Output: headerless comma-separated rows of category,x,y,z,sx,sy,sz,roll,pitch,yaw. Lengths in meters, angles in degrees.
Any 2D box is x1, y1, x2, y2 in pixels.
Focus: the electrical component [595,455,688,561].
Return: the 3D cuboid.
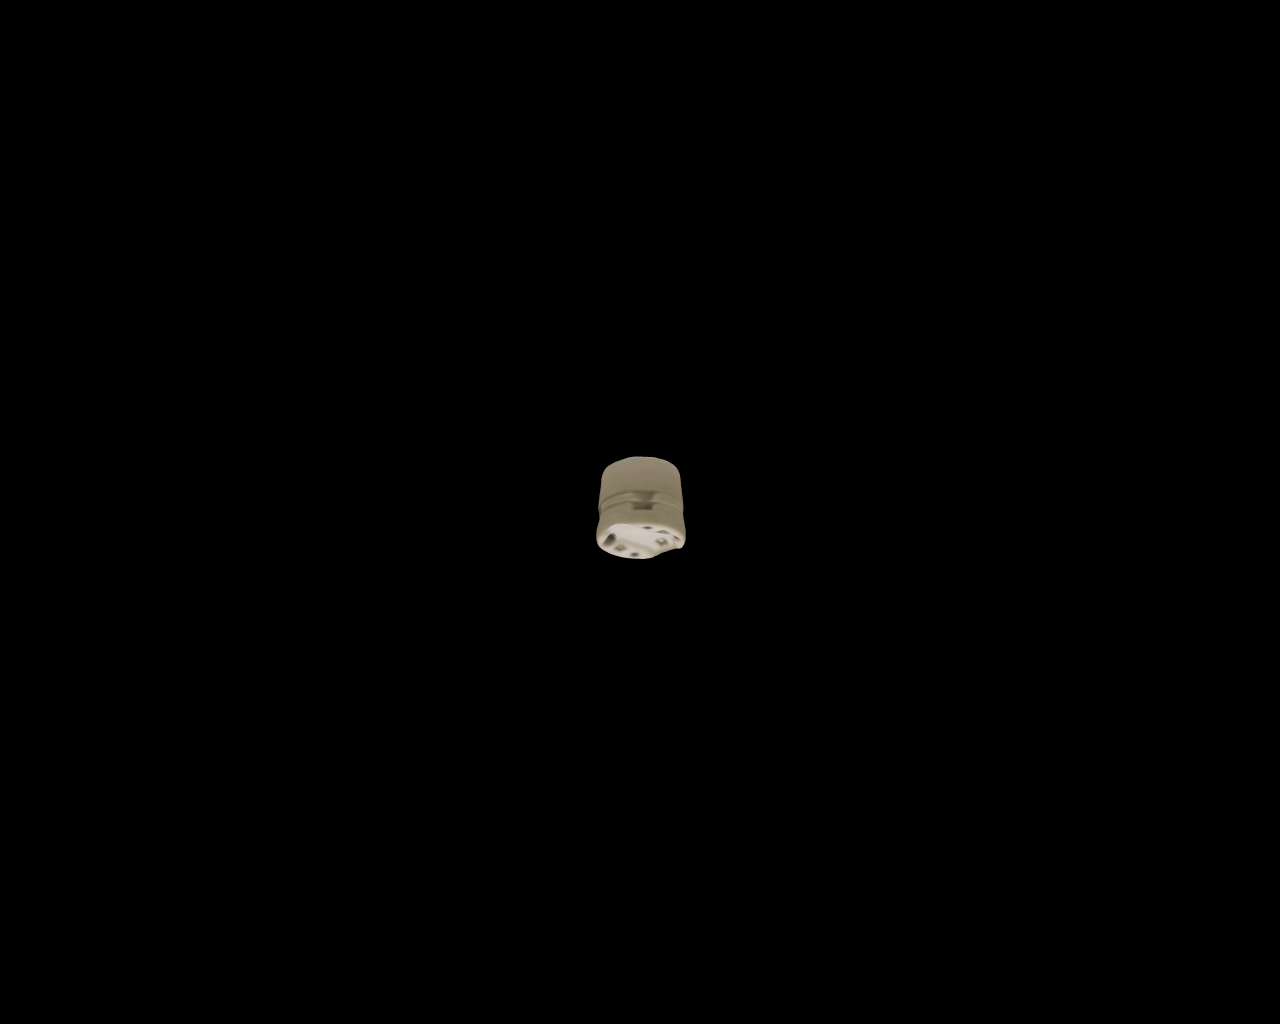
electrical component,0.001,-0.003,0.650,0.055,0.047,0.055,0,-27,0
